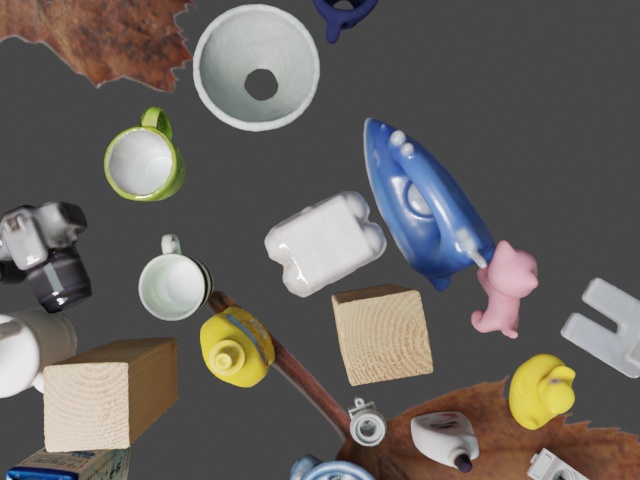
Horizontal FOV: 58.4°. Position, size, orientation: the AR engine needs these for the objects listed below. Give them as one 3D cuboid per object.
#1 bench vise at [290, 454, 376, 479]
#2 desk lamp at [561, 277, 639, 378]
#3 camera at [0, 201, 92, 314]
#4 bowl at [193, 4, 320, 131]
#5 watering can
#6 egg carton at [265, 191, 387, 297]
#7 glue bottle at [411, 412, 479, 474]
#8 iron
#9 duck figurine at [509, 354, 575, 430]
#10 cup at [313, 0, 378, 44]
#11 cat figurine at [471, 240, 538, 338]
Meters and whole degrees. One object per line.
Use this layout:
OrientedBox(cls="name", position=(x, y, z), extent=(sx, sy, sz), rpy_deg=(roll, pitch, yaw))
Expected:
OrientedBox(cls="bench vise", position=(0.061, 0.339, 0.684), extent=(0.207, 0.219, 0.121), rpy_deg=(10, 88, 0))
OrientedBox(cls="desk lamp", position=(0.441, 0.142, 0.699), extent=(0.203, 0.213, 0.118), rpy_deg=(30, 88, 1))
OrientedBox(cls="camera", position=(-0.372, 0.031, 0.749), extent=(0.143, 0.101, 0.137), rpy_deg=(-25, 88, -1))
OrientedBox(cls="bowl", position=(-0.082, -0.223, 0.774), extent=(0.167, 0.074, 0.167), rpy_deg=(0, 88, -1))
OrientedBox(cls="watering can", position=(-0.391, 0.137, 0.698), extent=(0.173, 0.194, 0.101), rpy_deg=(13, 88, 0))
OrientedBox(cls="egg carton", position=(0.007, 0.003, 0.770), extent=(0.150, 0.069, 0.107), rpy_deg=(-29, 88, -2))
OrientedBox(cls="glue bottle", position=(0.162, 0.254, 0.712), extent=(0.078, 0.173, 0.037), rpy_deg=(-11, 88, -1))
OrientedBox(cls="iron", position=(0.133, -0.063, 0.738), extent=(0.118, 0.141, 0.258), rpy_deg=(-32, 89, -1))
OrientedBox(cls="duck figurine", position=(0.301, 0.206, 0.759), extent=(0.077, 0.086, 0.104), rpy_deg=(29, 88, 1))
OrientedBox(cls="cup", position=(0.029, -0.310, 0.769), extent=(0.091, 0.095, 0.118), rpy_deg=(13, 88, 0))
OrientedBox(cls="cat figurine", position=(0.247, 0.066, 0.747), extent=(0.067, 0.117, 0.128), rpy_deg=(4, 88, 0))
